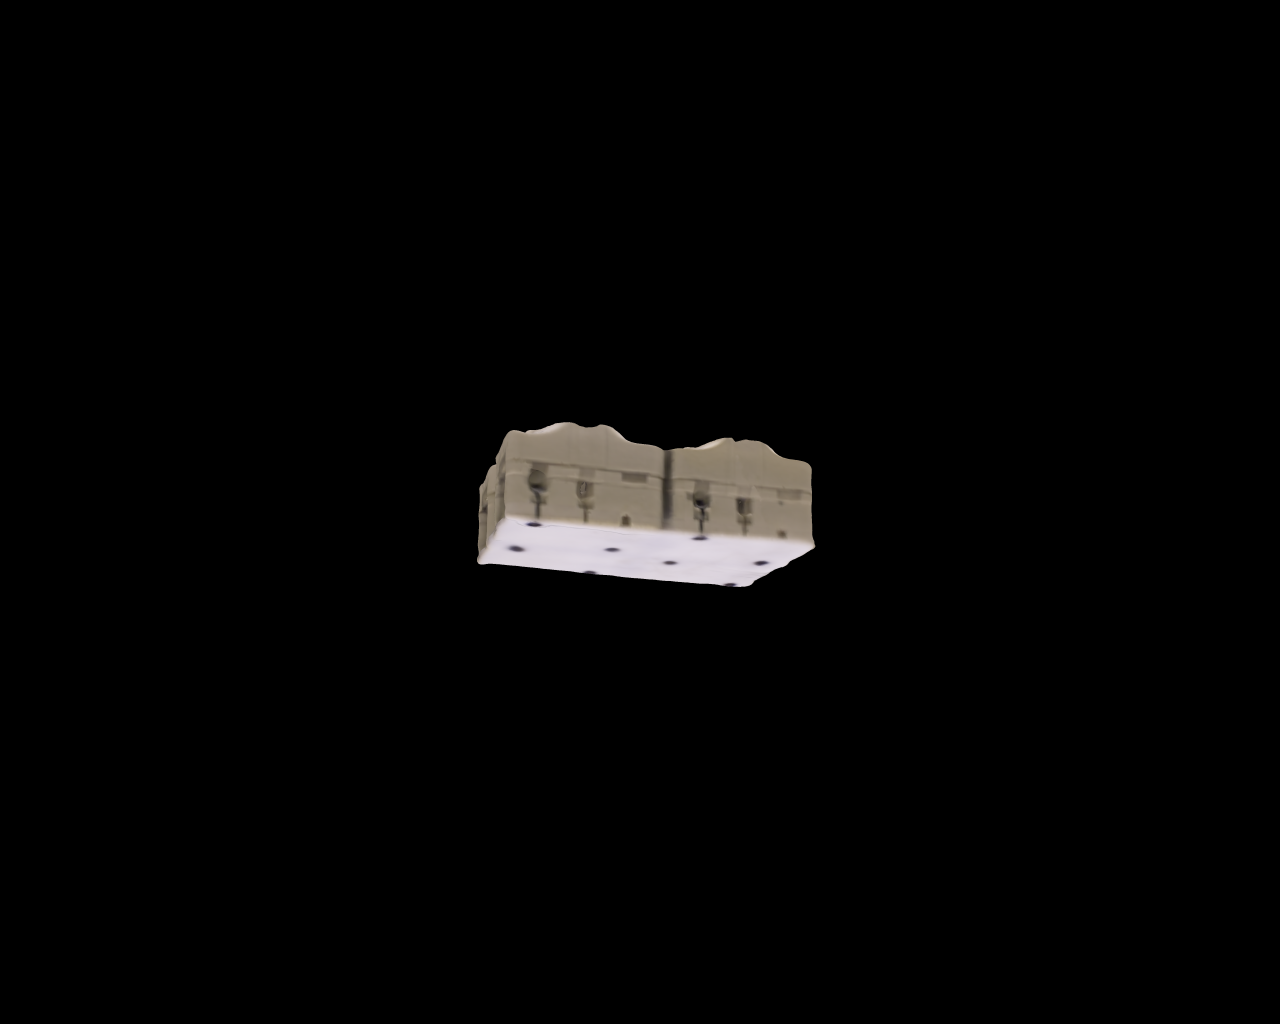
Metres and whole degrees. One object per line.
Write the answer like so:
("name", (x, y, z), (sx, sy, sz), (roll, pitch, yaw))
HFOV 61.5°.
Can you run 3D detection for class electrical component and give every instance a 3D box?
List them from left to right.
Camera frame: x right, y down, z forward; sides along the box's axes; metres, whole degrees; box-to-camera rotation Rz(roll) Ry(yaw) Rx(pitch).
("electrical component", (0.001, -0.003, 0.650), (0.186, 0.060, 0.105), (6, -19, -16))
